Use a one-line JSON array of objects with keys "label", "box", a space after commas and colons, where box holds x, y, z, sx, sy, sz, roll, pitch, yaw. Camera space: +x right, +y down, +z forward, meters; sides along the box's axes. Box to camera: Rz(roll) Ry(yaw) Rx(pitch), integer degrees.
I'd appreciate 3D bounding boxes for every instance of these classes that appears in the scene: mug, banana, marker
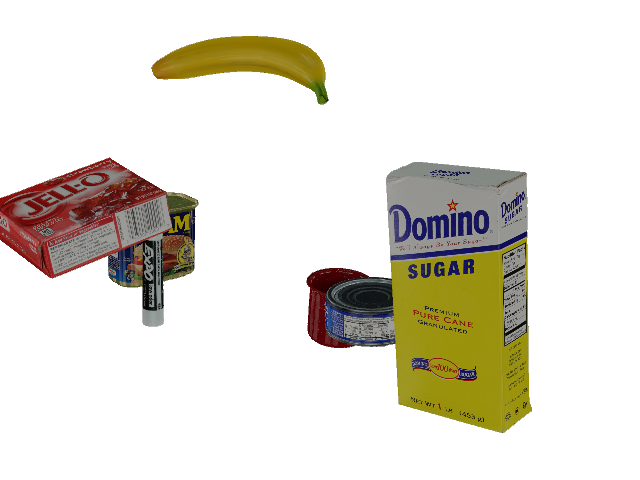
[{"label": "mug", "box": [0.035, 0.096, 1.441, 0.117, 0.081, 0.093, 18, 27, 30]}, {"label": "banana", "box": [-0.075, -0.183, 1.094, 0.198, 0.037, 0.069, 10, 44, 20]}, {"label": "marker", "box": [-0.147, 0.016, 0.932, 0.020, 0.121, 0.020, 2, 16, -1]}]

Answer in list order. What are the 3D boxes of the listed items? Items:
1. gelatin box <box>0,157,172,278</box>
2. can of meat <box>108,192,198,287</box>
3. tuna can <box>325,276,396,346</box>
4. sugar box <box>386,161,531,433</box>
[{"label": "gelatin box", "box": [-0.149, -0.016, 0.664, 0.089, 0.030, 0.073, -24, 35, -31]}, {"label": "can of meat", "box": [-0.186, -0.001, 1.176, 0.101, 0.084, 0.058, -13, 24, -39]}, {"label": "tuna can", "box": [0.046, 0.063, 0.966, 0.086, 0.034, 0.086, -1, 19, 0]}, {"label": "sugar box", "box": [0.096, 0.038, 0.742, 0.094, 0.176, 0.048, 9, 23, 39]}]
